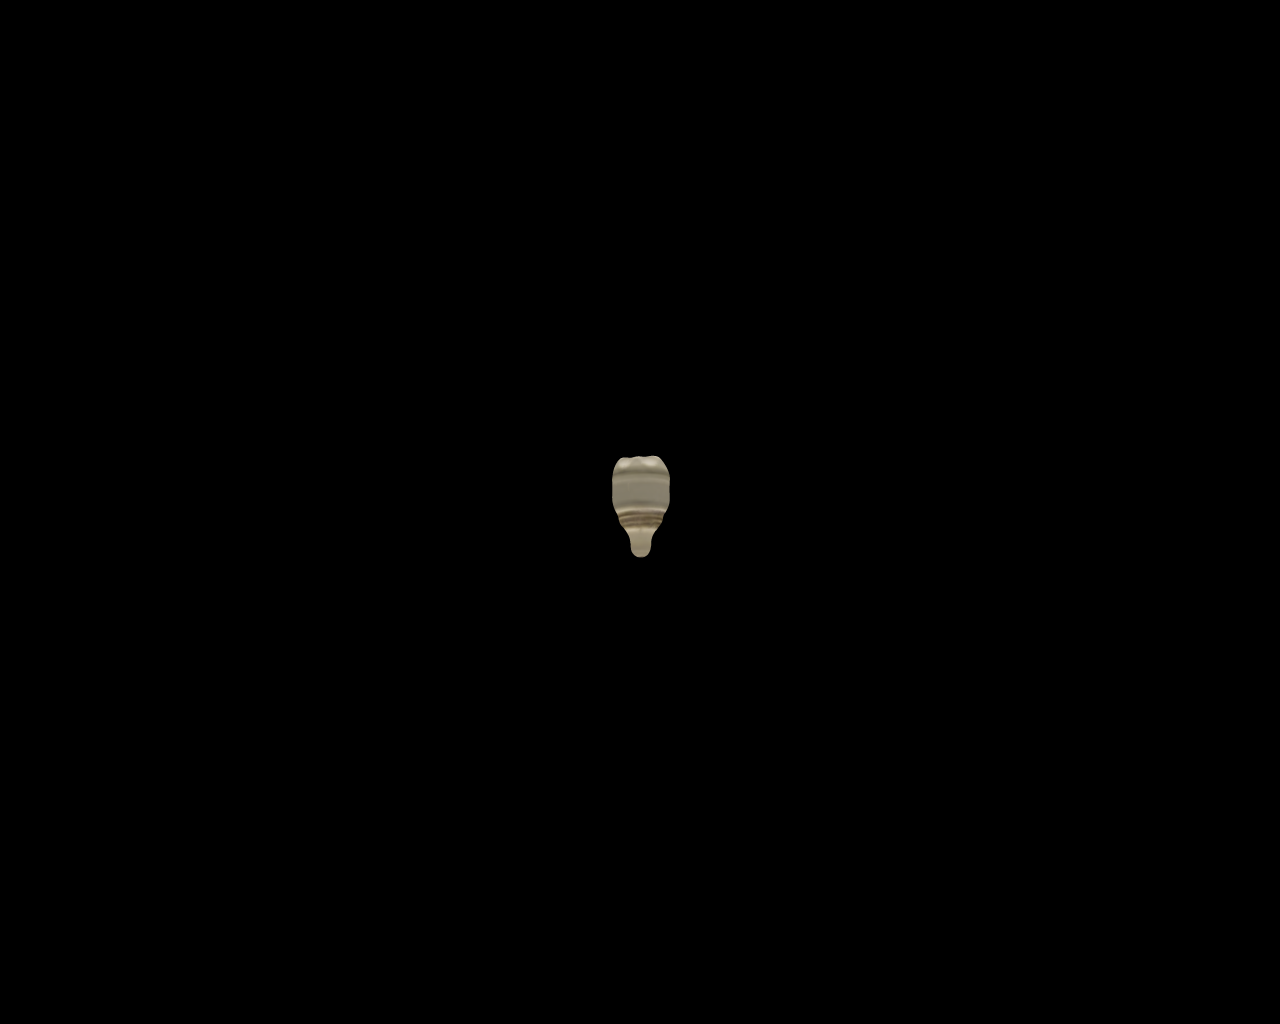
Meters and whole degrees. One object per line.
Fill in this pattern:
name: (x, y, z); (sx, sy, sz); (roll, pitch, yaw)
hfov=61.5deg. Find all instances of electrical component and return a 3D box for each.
electrical component: (0.001, -0.003, 0.650); (0.035, 0.061, 0.035); (0, -7, 0)
